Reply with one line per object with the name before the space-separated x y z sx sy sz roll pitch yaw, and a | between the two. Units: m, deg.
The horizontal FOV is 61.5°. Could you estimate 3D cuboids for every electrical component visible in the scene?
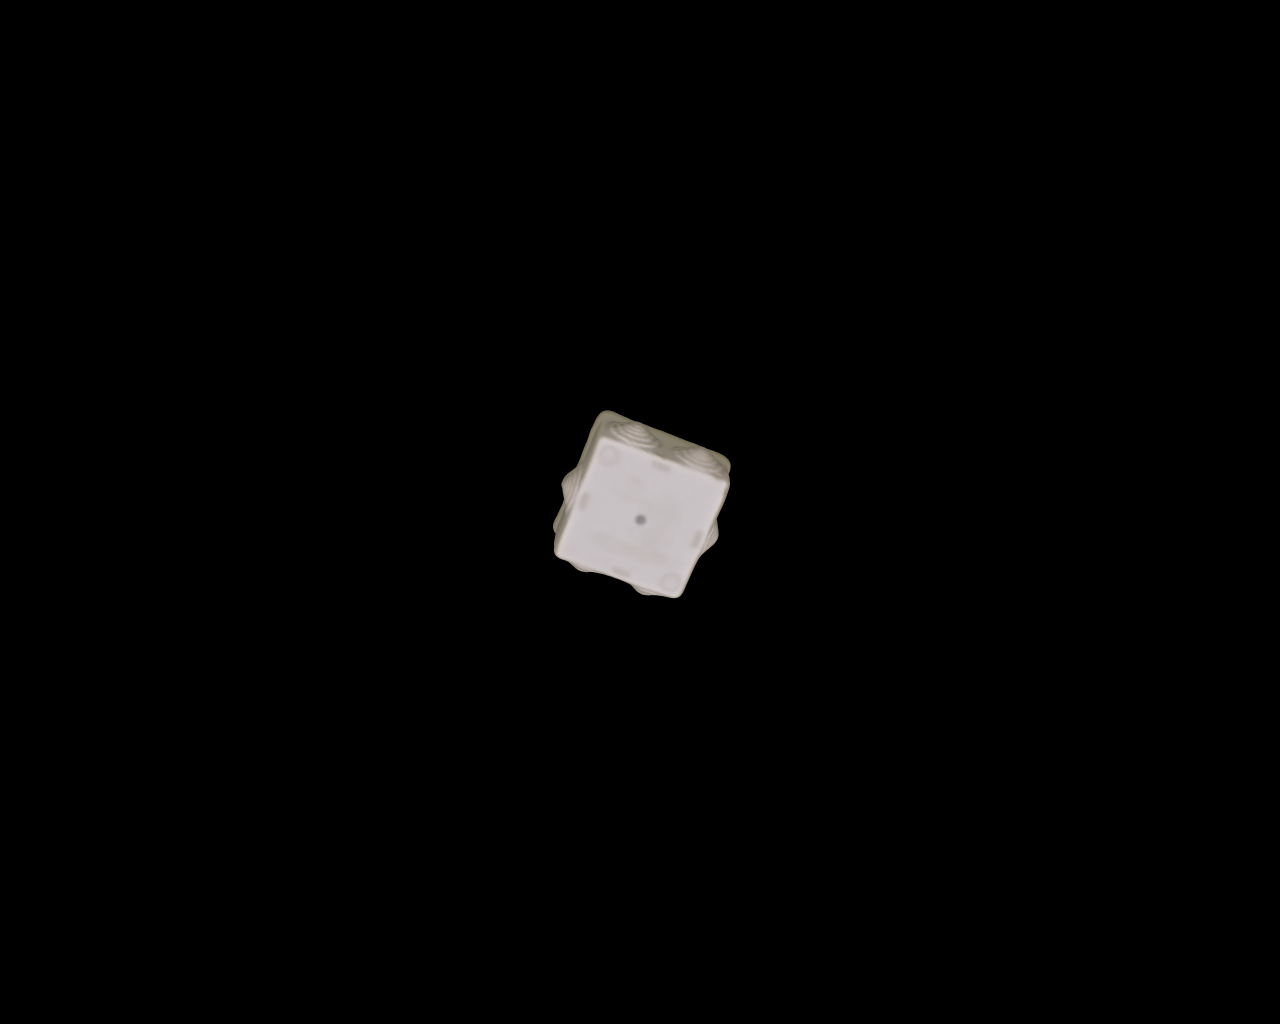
electrical component | 0.001 -0.003 0.650 0.100 0.099 0.048 21 18 -7
